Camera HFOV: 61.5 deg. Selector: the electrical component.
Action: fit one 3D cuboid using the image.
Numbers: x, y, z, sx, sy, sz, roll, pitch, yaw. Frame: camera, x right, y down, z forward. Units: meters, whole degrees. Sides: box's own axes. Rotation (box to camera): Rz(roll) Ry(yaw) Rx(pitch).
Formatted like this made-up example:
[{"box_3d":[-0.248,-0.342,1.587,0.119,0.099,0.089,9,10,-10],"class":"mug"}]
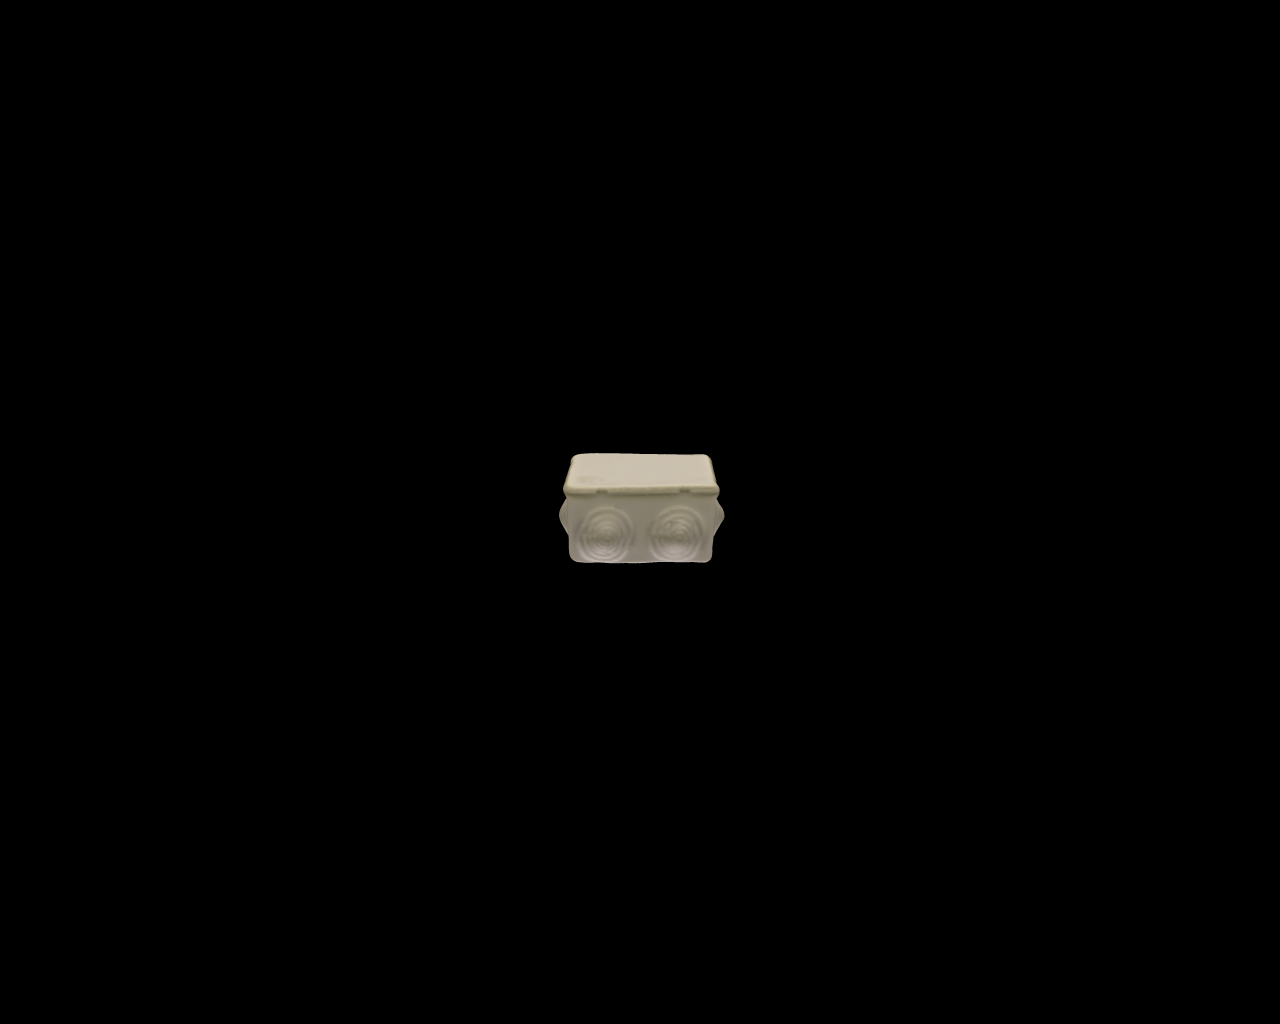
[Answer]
[{"box_3d":[0.001,-0.003,0.650,0.100,0.048,0.100,0,16,0],"class":"electrical component"}]
